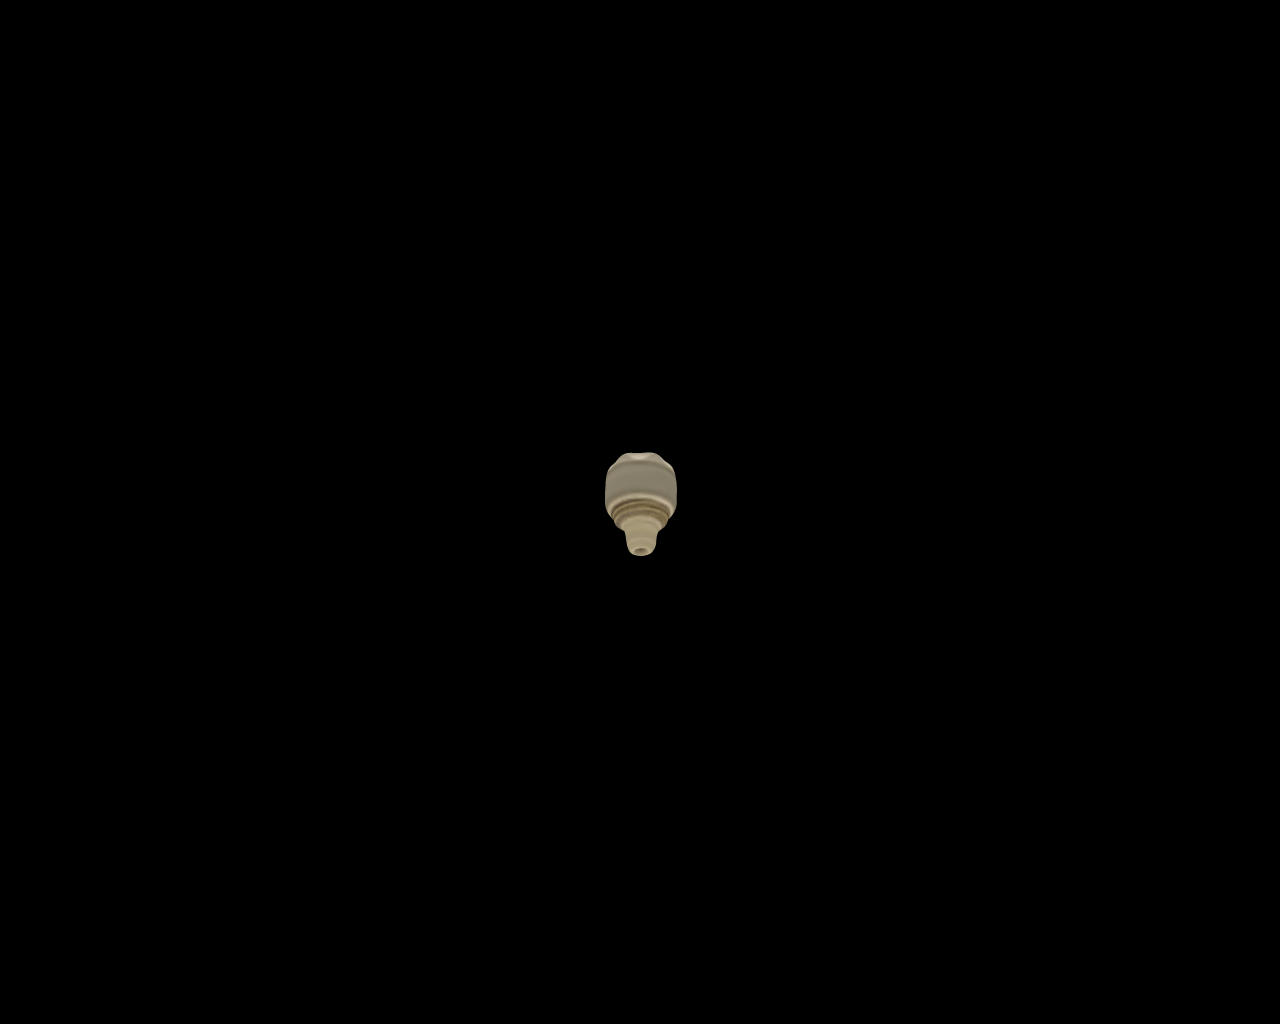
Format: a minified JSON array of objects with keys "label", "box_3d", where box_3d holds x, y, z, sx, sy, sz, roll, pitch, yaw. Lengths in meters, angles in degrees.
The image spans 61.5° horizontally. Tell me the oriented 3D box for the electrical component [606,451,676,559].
[{"label":"electrical component","box_3d":[0.001,-0.003,0.650,0.043,0.062,0.043,0,-29,0]}]
